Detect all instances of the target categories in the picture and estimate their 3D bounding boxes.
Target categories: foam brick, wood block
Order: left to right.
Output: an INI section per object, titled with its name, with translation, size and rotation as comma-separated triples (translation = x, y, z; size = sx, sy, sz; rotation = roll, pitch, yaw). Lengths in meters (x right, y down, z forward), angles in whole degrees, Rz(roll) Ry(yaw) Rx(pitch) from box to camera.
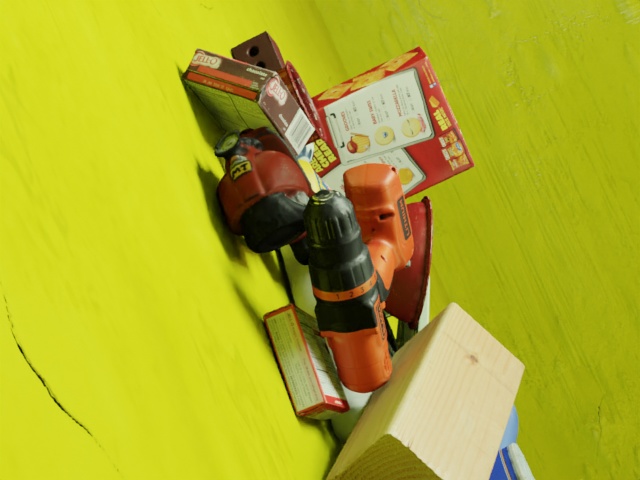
[foam brick]
translation = -0.067, -0.205, 1.310
size = 0.078, 0.053, 0.051
rotation = 67, 8, 15
[wood block]
translation = 0.090, 0.150, 0.865
size = 0.091, 0.090, 0.205
rotation = 42, 31, -1

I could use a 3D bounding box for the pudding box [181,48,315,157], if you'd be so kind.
[pudding box]
translation = -0.066, -0.127, 0.999
size = 0.090, 0.039, 0.113
rotation = 22, -15, 26

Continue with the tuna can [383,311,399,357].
[tuna can]
translation = 0.066, 0.112, 1.298
size = 0.086, 0.034, 0.086
rotation = 63, 9, -19

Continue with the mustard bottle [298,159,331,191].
[mustard bottle]
translation = -0.004, -0.030, 1.114
size = 0.191, 0.058, 0.096
rotation = 44, 18, -41

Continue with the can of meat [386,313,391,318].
[can of meat]
translation = 0.070, 0.049, 1.426
size = 0.102, 0.057, 0.084
rotation = 63, 11, -17

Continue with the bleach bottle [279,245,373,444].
[bleach bottle]
translation = 0.020, 0.093, 0.988
size = 0.102, 0.068, 0.251
rotation = 46, 24, -44

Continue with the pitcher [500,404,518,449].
[pitcher]
translation = 0.149, 0.235, 1.212
size = 0.242, 0.149, 0.145
rotation = -30, 110, -78

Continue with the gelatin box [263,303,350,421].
[gelatin box]
translation = -0.011, 0.102, 0.878
size = 0.089, 0.030, 0.073
rotation = 69, 10, 18

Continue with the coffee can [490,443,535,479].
[coffee can]
translation = 0.123, 0.248, 0.913
size = 0.103, 0.140, 0.103
rotation = 62, 9, -19

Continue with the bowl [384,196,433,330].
[bowl]
translation = 0.093, 0.025, 1.272
size = 0.162, 0.055, 0.162
rotation = -175, -89, -87

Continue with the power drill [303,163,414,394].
[power drill]
translation = 0.033, 0.008, 0.909
size = 0.187, 0.057, 0.184
rotation = -67, 150, -56

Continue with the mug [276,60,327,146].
[mug]
translation = -0.048, -0.129, 1.117
size = 0.093, 0.081, 0.117
rotation = 64, 9, -10

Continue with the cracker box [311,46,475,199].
[cracker box]
translation = 0.070, -0.129, 1.386
size = 0.164, 0.214, 0.072
rotation = 62, 8, -22
